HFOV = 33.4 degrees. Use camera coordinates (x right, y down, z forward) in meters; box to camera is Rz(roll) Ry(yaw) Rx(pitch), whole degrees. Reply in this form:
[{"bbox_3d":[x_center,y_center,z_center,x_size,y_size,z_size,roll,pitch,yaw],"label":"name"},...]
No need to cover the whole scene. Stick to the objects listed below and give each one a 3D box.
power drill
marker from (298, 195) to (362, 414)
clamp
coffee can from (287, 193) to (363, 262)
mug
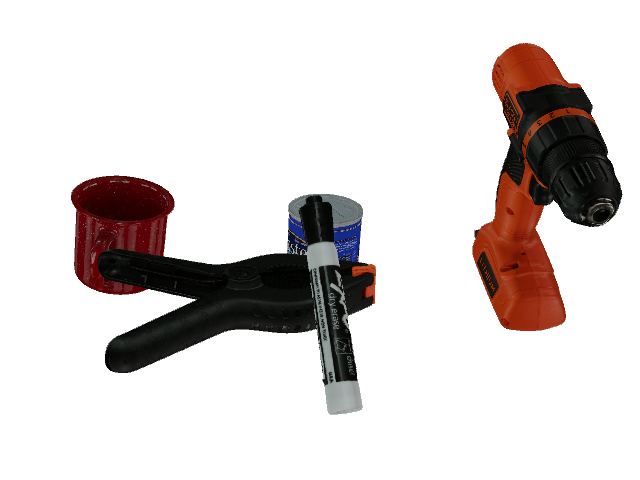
[{"bbox_3d":[0.161,-0.024,0.777,0.057,0.188,0.184,-3,41,-6],"label":"power drill"},{"bbox_3d":[0.005,0.034,0.584,0.020,0.121,0.020,-8,-15,-2],"label":"marker"},{"bbox_3d":[-0.065,0.036,0.783,0.209,0.036,0.165,-7,26,-18],"label":"clamp"},{"bbox_3d":[0.003,0.019,1.483,0.103,0.140,0.103,3,25,-1],"label":"coffee can"},{"bbox_3d":[-0.186,0.002,0.975,0.093,0.081,0.117,10,28,1],"label":"mug"}]
